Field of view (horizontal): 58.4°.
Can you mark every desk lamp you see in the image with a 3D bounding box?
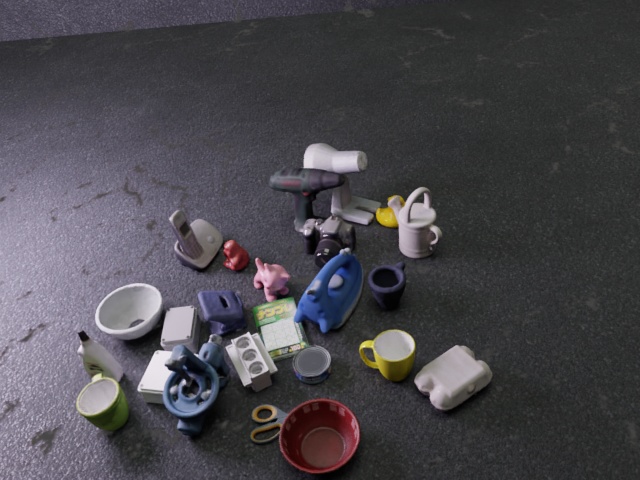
[{"bbox_3d":[0.066,-0.173,1.653,0.202,0.214,0.118,14,46,24],"label":"desk lamp"}]

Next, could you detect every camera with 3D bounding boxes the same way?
[{"bbox_3d":[0.014,0.006,1.547,0.143,0.101,0.137,6,43,16],"label":"camera"}]

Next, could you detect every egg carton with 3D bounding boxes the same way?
[{"bbox_3d":[0.281,0.291,1.203,0.150,0.069,0.107,-28,45,-21],"label":"egg carton"}]

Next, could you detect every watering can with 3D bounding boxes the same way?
[{"bbox_3d":[0.249,-0.056,1.506,0.172,0.194,0.101,16,47,26],"label":"watering can"}]

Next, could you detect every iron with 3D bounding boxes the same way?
[{"bbox_3d":[0.035,0.099,1.406,0.118,0.142,0.259,16,47,25],"label":"iron"}]

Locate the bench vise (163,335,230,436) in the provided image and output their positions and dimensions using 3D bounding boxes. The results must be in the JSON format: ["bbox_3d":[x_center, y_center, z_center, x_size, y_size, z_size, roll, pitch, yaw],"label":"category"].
[{"bbox_3d":[-0.272,0.272,1.203,0.121,0.220,0.207,-8,41,1],"label":"bench vise"}]

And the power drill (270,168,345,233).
[{"bbox_3d":[-0.027,-0.116,1.609,0.229,0.209,0.076,12,45,22],"label":"power drill"}]

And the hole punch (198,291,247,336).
[{"bbox_3d":[-0.240,0.169,1.412,0.101,0.091,0.108,-21,43,-14],"label":"hole punch"}]

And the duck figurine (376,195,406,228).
[{"bbox_3d":[0.211,-0.088,1.631,0.104,0.086,0.077,1,42,11],"label":"duck figurine"}]

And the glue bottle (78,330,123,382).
[{"bbox_3d":[-0.508,0.260,1.291,0.078,0.173,0.037,1,42,11],"label":"glue bottle"}]

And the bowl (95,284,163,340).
[{"bbox_3d":[-0.468,0.192,1.436,0.167,0.075,0.167,-5,41,4],"label":"bowl"}]

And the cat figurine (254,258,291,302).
[{"bbox_3d":[-0.125,0.092,1.460,0.067,0.118,0.127,-31,46,-23],"label":"cat figurine"}]

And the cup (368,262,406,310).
[{"bbox_3d":[0.173,0.115,1.401,0.091,0.095,0.118,24,51,32],"label":"cup"}]

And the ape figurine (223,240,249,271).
[{"bbox_3d":[-0.235,0.037,1.559,0.076,0.092,0.077,-11,41,-2],"label":"ape figurine"}]

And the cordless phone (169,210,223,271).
[{"bbox_3d":[-0.346,-0.023,1.575,0.094,0.185,0.148,8,44,18],"label":"cordless phone"}]
